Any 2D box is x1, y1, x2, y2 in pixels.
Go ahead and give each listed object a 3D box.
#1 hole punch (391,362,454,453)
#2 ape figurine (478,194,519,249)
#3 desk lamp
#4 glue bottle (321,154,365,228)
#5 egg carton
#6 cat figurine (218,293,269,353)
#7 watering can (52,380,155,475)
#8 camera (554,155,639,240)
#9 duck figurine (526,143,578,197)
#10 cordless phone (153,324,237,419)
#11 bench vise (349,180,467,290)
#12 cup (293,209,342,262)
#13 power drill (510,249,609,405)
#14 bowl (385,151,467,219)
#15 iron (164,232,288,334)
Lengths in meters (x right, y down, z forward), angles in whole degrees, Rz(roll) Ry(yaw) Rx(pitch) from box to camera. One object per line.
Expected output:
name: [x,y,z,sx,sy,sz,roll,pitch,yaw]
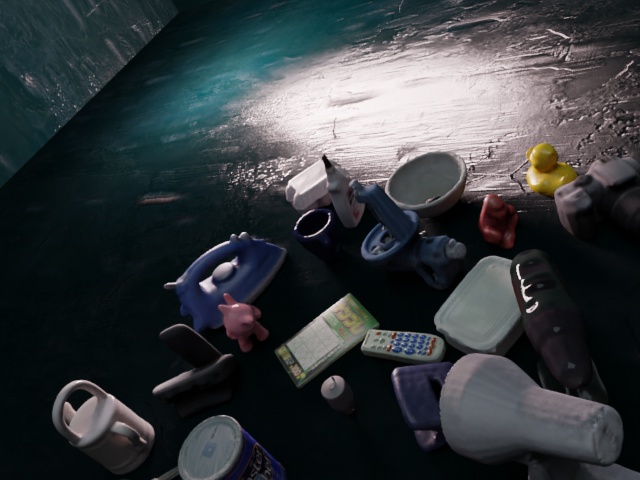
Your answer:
hole punch: [0.162,0.223,0.804,0.101,0.091,0.108,-26,38,8]
ape figurine: [0.308,-0.040,0.997,0.078,0.092,0.076,-38,38,-8]
desk lamp: [0.255,0.228,0.632,0.202,0.214,0.118,11,54,42]
glue bottle: [0.041,-0.108,1.191,0.037,0.174,0.078,-6,44,29]
egg carton: [-0.005,-0.123,1.325,0.150,0.070,0.107,-36,37,-5]
cat figurine: [-0.153,0.147,1.085,0.067,0.118,0.127,-34,37,-3]
watering can: [-0.391,0.320,0.993,0.172,0.195,0.101,-18,39,17]
camera: [0.466,-0.061,0.903,0.143,0.101,0.136,-28,37,5]
duck figurine: [0.413,-0.133,1.034,0.077,0.086,0.104,-36,37,-5]
cordless phone: [-0.245,0.219,1.012,0.147,0.186,0.094,-27,38,6]
bench vise: [0.147,-0.022,0.982,0.206,0.220,0.121,-5,45,31]
cup: [0.011,0.004,1.151,0.092,0.095,0.117,-34,37,-3]
power drill: [0.300,0.130,0.715,0.075,0.209,0.229,-20,39,15]
bowl: [0.218,-0.097,1.138,0.167,0.075,0.167,-19,39,16]
iron: [-0.194,0.064,1.188,0.258,0.142,0.118,-43,39,-14]
